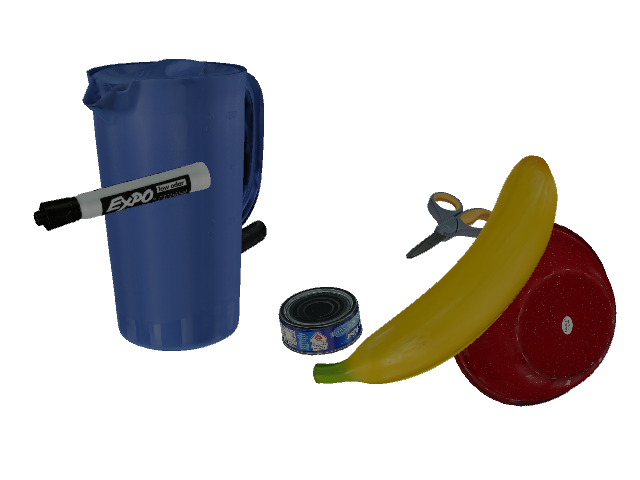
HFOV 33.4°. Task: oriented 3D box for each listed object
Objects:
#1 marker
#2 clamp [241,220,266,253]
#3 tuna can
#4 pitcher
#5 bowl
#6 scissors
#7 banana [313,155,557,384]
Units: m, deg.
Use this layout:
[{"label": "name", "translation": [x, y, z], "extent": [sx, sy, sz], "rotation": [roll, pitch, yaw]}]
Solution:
[{"label": "marker", "translation": [-0.131, -0.030, 0.710], "extent": [0.120, 0.020, 0.020], "rotation": [-17, 8, -26]}, {"label": "clamp", "translation": [-0.134, 0.025, 1.247], "extent": [0.120, 0.039, 0.171], "rotation": [-6, 38, 19]}, {"label": "tuna can", "translation": [0.000, 0.083, 1.118], "extent": [0.086, 0.034, 0.086], "rotation": [-7, 27, 3]}, {"label": "pitcher", "translation": [-0.120, -0.036, 0.931], "extent": [0.149, 0.243, 0.145], "rotation": [-2, 16, -5]}, {"label": "bowl", "translation": [0.190, 0.066, 0.894], "extent": [0.162, 0.162, 0.055], "rotation": [0, 6, -20]}, {"label": "scissors", "translation": [0.131, -0.020, 1.224], "extent": [0.201, 0.016, 0.096], "rotation": [-12, 40, -46]}, {"label": "banana", "translation": [0.081, 0.018, 0.595], "extent": [0.197, 0.037, 0.070], "rotation": [-41, 43, -21]}]
